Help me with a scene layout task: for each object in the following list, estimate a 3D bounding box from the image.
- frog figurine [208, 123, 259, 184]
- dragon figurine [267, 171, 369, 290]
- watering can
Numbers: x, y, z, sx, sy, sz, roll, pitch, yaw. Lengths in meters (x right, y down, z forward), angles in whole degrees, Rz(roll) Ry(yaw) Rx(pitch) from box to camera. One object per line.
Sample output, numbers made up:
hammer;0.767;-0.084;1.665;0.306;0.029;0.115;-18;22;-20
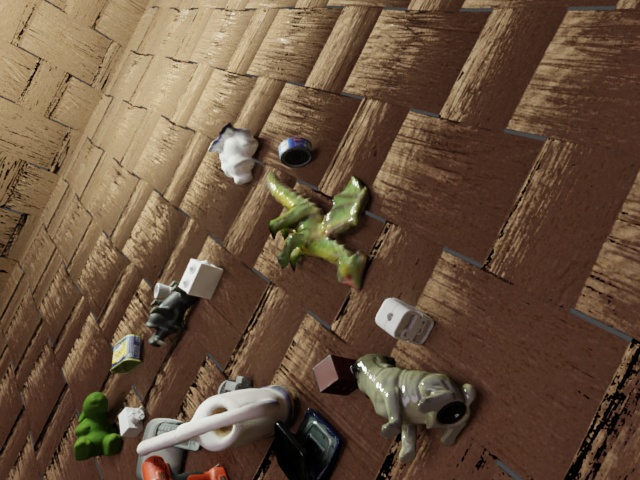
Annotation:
frog figurine;-0.230;-0.242;1.486;0.136;0.123;0.160;-40;83;14
dragon figurine;0.004;-0.059;1.167;0.241;0.120;0.419;-25;54;13
watering can;-0.198;0.370;1.039;0.343;0.224;0.105;-29;66;34
